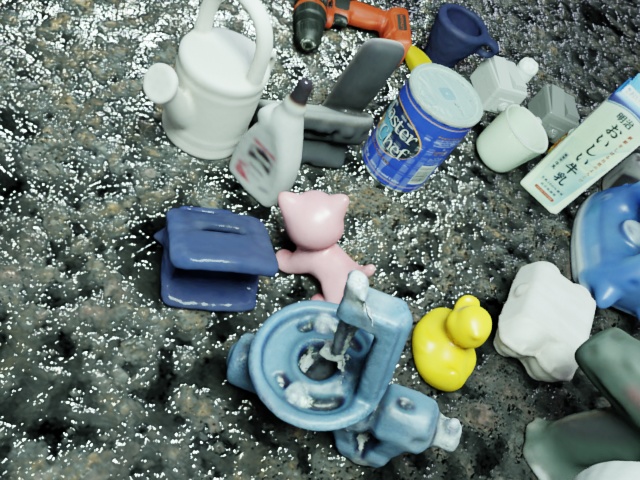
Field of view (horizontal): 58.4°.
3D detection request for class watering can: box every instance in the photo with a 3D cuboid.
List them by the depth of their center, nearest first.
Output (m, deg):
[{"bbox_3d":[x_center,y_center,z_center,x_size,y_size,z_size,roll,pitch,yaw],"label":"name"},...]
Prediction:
[{"bbox_3d":[-0.109,-0.180,0.621,0.101,0.194,0.173,30,50,-5],"label":"watering can"}]

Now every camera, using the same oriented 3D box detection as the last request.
[{"bbox_3d":[0.550,-0.058,0.928,0.143,0.100,0.137,28,50,-6],"label":"camera"}]

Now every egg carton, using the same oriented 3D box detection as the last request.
[{"bbox_3d":[0.276,0.097,0.707,0.107,0.069,0.150,36,50,0],"label":"egg carton"}]

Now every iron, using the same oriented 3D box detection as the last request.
[{"bbox_3d":[0.451,-0.012,0.820,0.119,0.141,0.258,23,51,-11],"label":"iron"}]

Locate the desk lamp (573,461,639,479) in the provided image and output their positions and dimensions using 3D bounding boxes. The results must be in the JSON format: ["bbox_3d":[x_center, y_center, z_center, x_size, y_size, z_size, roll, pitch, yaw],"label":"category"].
[{"bbox_3d":[0.174,0.253,0.456,0.204,0.213,0.118,5,56,-23],"label":"desk lamp"}]

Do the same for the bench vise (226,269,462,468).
[{"bbox_3d":[0.040,0.104,0.486,0.208,0.219,0.121,15,53,-17],"label":"bench vise"}]

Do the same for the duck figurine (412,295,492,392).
[{"bbox_3d":[0.151,0.108,0.626,0.077,0.086,0.104,26,51,-9],"label":"duck figurine"}]

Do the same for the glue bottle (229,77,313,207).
[{"bbox_3d":[-0.045,-0.111,0.619,0.078,0.173,0.037,43,50,6],"label":"glue bottle"}]

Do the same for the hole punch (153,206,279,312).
[{"bbox_3d":[-0.103,0.008,0.563,0.109,0.091,0.101,6,56,-23],"label":"hole punch"}]

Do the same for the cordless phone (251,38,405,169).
[{"bbox_3d":[0.007,-0.177,0.682,0.148,0.185,0.094,-2,60,-28],"label":"cordless phone"}]

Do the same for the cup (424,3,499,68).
[{"bbox_3d":[0.225,-0.318,0.945,0.118,0.095,0.092,31,50,-5],"label":"cup"}]

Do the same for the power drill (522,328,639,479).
[{"bbox_3d":[0.310,0.208,0.558,0.076,0.208,0.229,-22,70,-36],"label":"power drill"}]

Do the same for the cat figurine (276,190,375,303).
[{"bbox_3d":[0.006,0.002,0.604,0.127,0.117,0.067,46,51,8],"label":"cat figurine"}]
